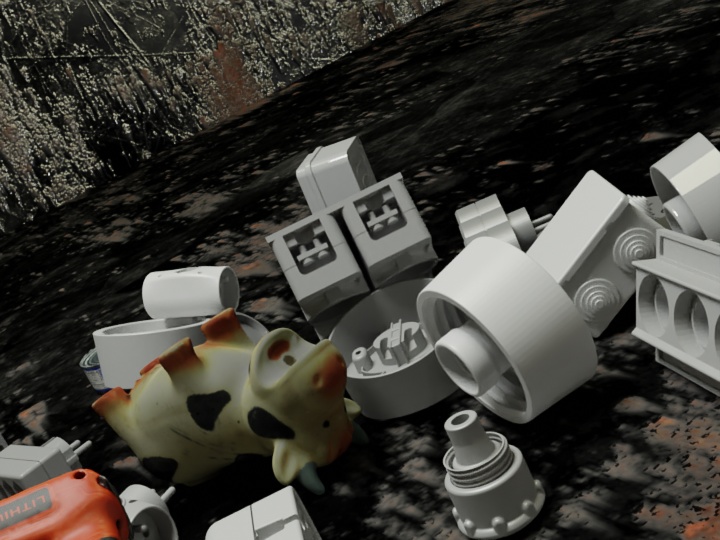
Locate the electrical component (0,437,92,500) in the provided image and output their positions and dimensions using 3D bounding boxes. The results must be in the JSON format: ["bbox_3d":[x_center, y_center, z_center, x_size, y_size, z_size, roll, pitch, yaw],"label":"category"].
[{"bbox_3d":[-0.247,0.158,0.853,0.083,0.047,0.076,-7,24,47],"label":"electrical component"}]

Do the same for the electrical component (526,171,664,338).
[{"bbox_3d":[0.157,-0.011,0.723,0.099,0.048,0.099,-54,11,12],"label":"electrical component"}]

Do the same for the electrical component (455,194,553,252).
[{"bbox_3d":[0.124,-0.028,0.874,0.074,0.052,0.138,-23,16,7],"label":"electrical component"}]

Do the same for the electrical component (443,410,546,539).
[{"bbox_3d":[0.063,0.101,0.545,0.048,0.062,0.048,-23,17,7],"label":"electrical component"}]

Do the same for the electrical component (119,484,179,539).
[{"bbox_3d":[-0.149,0.165,0.692,0.077,0.044,0.079,-14,19,34],"label":"electrical component"}]

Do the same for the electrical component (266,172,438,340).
[{"bbox_3d":[0.000,0.000,0.838,0.105,0.060,0.186,-26,-13,-2],"label":"electrical component"}]

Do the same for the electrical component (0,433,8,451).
[{"bbox_3d":[-0.343,0.185,0.909,0.076,0.047,0.083,-19,18,21],"label":"electrical component"}]

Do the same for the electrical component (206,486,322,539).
[{"bbox_3d":[-0.047,0.159,0.543,0.059,0.053,0.095,-26,16,-2],"label":"electrical component"}]

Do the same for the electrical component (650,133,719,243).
[{"bbox_3d":[0.231,-0.039,0.682,0.064,0.099,0.099,-30,16,7],"label":"electrical component"}]

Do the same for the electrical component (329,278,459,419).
[{"bbox_3d":[0.030,0.055,0.735,0.099,0.064,0.099,-23,16,7],"label":"electrical component"}]

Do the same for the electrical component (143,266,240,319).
[{"bbox_3d":[-0.148,0.018,0.994,0.077,0.043,0.079,-4,7,19],"label":"electrical component"}]

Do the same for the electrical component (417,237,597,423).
[{"bbox_3d":[0.079,0.041,0.637,0.060,0.108,0.108,-37,19,-18],"label":"electrical component"}]

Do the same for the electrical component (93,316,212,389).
[{"bbox_3d":[-0.180,0.079,0.959,0.108,0.060,0.108,-6,4,0],"label":"electrical component"}]

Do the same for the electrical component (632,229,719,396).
[{"bbox_3d":[0.202,0.025,0.571,0.063,0.078,0.121,-6,13,-12],"label":"electrical component"}]

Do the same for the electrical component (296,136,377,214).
[{"bbox_3d":[-0.015,-0.072,1.110,0.057,0.113,0.078,-17,18,16],"label":"electrical component"}]
